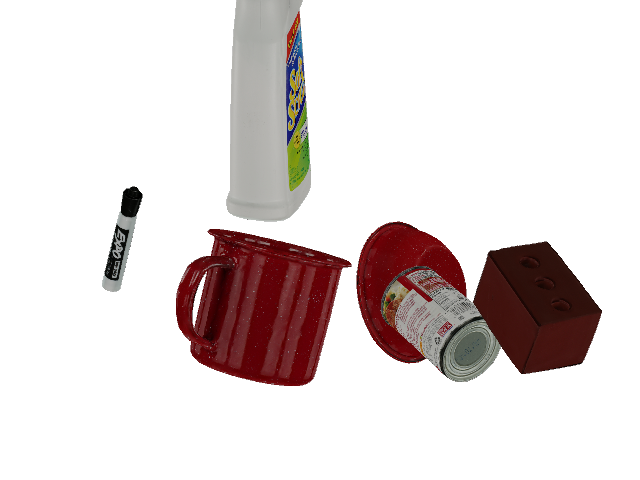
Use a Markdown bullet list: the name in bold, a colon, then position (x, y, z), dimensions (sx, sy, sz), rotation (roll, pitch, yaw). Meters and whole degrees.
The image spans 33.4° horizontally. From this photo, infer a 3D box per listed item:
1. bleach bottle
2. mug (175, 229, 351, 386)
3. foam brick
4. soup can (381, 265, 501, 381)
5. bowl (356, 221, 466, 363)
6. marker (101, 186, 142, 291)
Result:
- **bleach bottle**: position (-0.048, -0.150, 0.965), dimensions (0.068, 0.251, 0.102), rotation (7, 29, 15)
- **mug**: position (-0.042, 0.041, 0.665), dimensions (0.093, 0.081, 0.117), rotation (16, 4, 40)
- **foam brick**: position (0.153, 0.048, 0.760), dimensions (0.052, 0.051, 0.078), rotation (-8, 44, -22)
- **soup can**: position (0.111, 0.076, 0.983), dimensions (0.068, 0.068, 0.102), rotation (0, 25, -32)
- **bowl**: position (0.114, 0.055, 1.190), dimensions (0.055, 0.162, 0.161), rotation (-12, -9, 43)
- **marker**: position (-0.192, -0.001, 1.035), dimensions (0.020, 0.121, 0.020), rotation (14, 34, -10)
